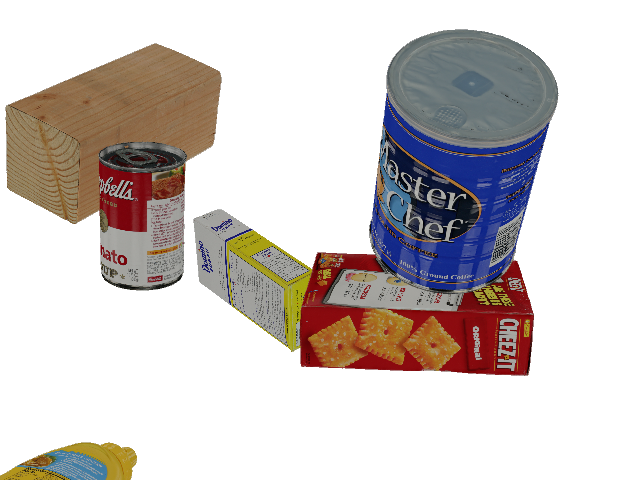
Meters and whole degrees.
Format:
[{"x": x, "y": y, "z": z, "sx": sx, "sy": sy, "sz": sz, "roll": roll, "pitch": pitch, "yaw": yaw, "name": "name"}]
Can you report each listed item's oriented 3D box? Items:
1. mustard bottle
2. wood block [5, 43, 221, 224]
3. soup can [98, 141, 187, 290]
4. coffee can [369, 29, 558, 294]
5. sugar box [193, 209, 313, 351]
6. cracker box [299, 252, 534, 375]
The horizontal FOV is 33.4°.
[{"x": -0.214, "y": 0.207, "z": 0.853, "sx": 0.096, "sy": 0.058, "sz": 0.191, "roll": 7, "pitch": 15, "yaw": 29, "name": "mustard bottle"}, {"x": -0.195, "y": -0.109, "z": 1.030, "sx": 0.090, "sy": 0.091, "sz": 0.205, "roll": 26, "pitch": 37, "yaw": 21, "name": "wood block"}, {"x": -0.141, "y": -0.020, "z": 0.844, "sx": 0.068, "sy": 0.102, "sz": 0.068, "roll": 3, "pitch": 22, "yaw": -2, "name": "soup can"}, {"x": 0.088, "y": -0.048, "z": 0.687, "sx": 0.102, "sy": 0.103, "sz": 0.140, "roll": 0, "pitch": -42, "yaw": -3, "name": "coffee can"}, {"x": -0.073, "y": 0.041, "z": 1.191, "sx": 0.048, "sy": 0.093, "sz": 0.176, "roll": -24, "pitch": 40, "yaw": -30, "name": "sugar box"}, {"x": 0.093, "y": 0.071, "z": 1.055, "sx": 0.214, "sy": 0.072, "sz": 0.164, "roll": 2, "pitch": 17, "yaw": 4, "name": "cracker box"}]
